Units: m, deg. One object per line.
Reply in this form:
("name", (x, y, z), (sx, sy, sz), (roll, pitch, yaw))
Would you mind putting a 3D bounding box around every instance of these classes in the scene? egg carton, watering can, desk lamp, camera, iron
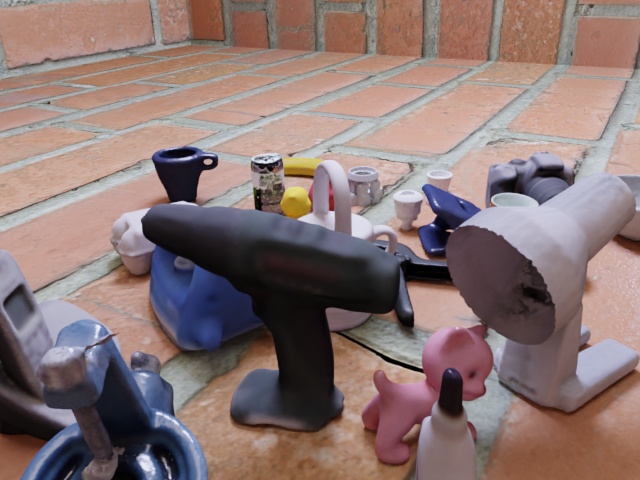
("egg carton", (-0.230, -0.006, 0.851), (0.151, 0.069, 0.107), (-16, 30, -28))
("watering can", (0.007, 0.003, 0.676), (0.173, 0.194, 0.100), (-20, 31, -33))
("desk lamp", (0.220, 0.050, 0.547), (0.204, 0.214, 0.117), (-18, 30, -30))
("camera", (0.358, -0.084, 0.945), (0.143, 0.101, 0.137), (0, 26, 3))
("iron", (-0.156, 0.026, 0.699), (0.119, 0.141, 0.257), (-19, 31, -32))

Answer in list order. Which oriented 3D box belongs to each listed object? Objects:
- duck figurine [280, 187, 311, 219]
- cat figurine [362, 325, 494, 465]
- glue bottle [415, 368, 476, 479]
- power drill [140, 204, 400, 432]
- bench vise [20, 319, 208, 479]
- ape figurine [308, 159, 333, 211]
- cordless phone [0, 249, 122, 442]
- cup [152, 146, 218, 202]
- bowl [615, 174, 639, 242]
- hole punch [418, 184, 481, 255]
("duck figurine", (-0.038, -0.038, 0.888), (0.077, 0.086, 0.104), (3, 26, 9))
("cat figurine", (0.102, 0.123, 0.511), (0.128, 0.118, 0.067), (-10, 27, -17))
("glue bottle", (0.082, 0.156, 0.381), (0.037, 0.173, 0.078), (0, 26, 3))
("power drill", (-0.043, 0.069, 0.527), (0.229, 0.208, 0.075), (2, 26, 8))
("bench vise", (-0.150, 0.132, 0.390), (0.122, 0.220, 0.206), (-13, 28, -22))
("ape figurine", (0.016, -0.095, 0.996), (0.076, 0.092, 0.078), (-1, 26, 2))
("cordless phone", (-0.262, 0.080, 0.543), (0.094, 0.185, 0.147), (-2, 26, -1))
("cup", (-0.242, -0.117, 1.052), (0.118, 0.095, 0.091), (-3, 26, -3))
("bowl", (0.500, -0.041, 0.878), (0.167, 0.075, 0.167), (-1, 26, 1))
("hole punch", (0.203, -0.035, 0.863), (0.101, 0.091, 0.108), (-2, 26, -1))
